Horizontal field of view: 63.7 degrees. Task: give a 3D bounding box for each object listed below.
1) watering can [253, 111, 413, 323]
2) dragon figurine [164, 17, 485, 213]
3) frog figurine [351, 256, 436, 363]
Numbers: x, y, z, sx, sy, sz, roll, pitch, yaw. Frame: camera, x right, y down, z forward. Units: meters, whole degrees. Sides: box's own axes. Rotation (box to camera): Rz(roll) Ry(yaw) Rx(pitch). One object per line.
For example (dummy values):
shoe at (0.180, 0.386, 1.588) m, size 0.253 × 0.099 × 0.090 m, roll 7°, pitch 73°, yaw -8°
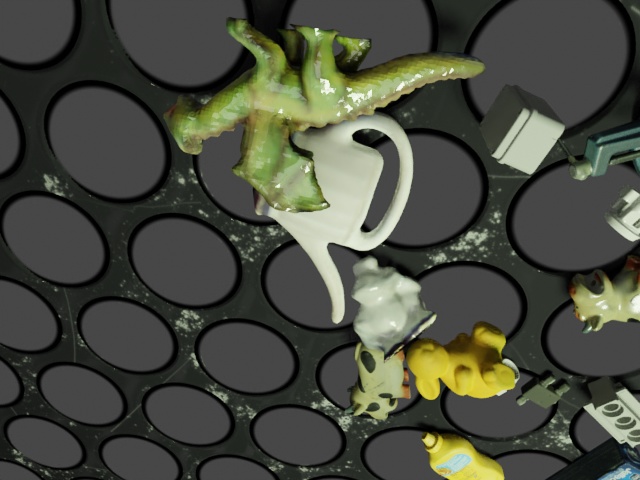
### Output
watering can at (0.002, -0.039, 0.782) m, size 0.224 × 0.342 × 0.106 m, roll 20°, pitch 21°, yaw -2°
dragon figurine at (-0.012, -0.154, 0.672) m, size 0.410 × 0.240 × 0.123 m, roll 12°, pitch 12°, yaw 6°
frog figurine at (0.107, 0.108, 0.881) m, size 0.136 × 0.161 × 0.122 m, roll -46°, pitch -20°, yaw 17°
